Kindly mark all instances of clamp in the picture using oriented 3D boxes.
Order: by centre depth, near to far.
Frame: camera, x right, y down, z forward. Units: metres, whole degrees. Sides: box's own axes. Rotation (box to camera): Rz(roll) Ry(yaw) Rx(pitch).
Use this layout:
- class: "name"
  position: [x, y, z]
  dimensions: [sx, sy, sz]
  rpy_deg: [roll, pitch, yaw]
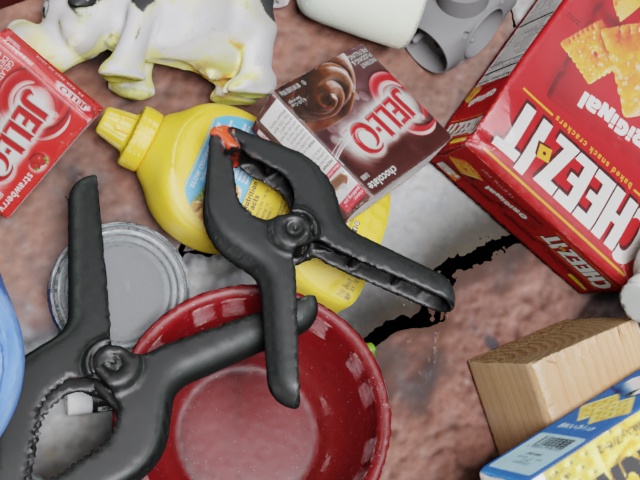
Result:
- class: "clamp"
  position: [-0.103, 0.074, 0.590]
  dimensions: [0.164, 0.036, 0.209]
  rpy_deg: [22, 59, 2]
- class: "clamp"
  position: [-0.004, 0.001, 0.613]
  dimensions: [0.120, 0.039, 0.171]
  rpy_deg: [-19, 70, -22]

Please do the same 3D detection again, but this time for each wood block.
- class: "wood block"
  position: [0.189, 0.165, 0.731]
  dimensions: [0.090, 0.090, 0.206]
  rpy_deg: [-19, 92, -20]

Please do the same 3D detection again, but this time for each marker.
- class: "marker"
  position: [-0.100, 0.096, 0.676]
  dimensions: [0.121, 0.020, 0.020]
  rpy_deg: [-4, 87, -19]

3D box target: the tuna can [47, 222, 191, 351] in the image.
- class: "tuna can"
  position: [-0.126, 0.033, 0.664]
  dimensions: [0.086, 0.034, 0.086]
  rpy_deg: [2, 85, -19]

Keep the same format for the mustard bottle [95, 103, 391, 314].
- class: "mustard bottle"
  position: [-0.052, -0.032, 0.680]
  dimensions: [0.191, 0.058, 0.096]
  rpy_deg: [27, 65, -15]

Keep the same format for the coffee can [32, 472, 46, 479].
- class: "coffee can"
  position: [-0.170, 0.212, 0.598]
  dimensions: [0.102, 0.103, 0.140]
  rpy_deg: [35, 76, -13]

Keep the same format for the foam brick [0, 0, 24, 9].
- class: "foam brick"
  position: [-0.198, -0.187, 0.648]
  dimensions: [0.051, 0.053, 0.078]
  rpy_deg: [-24, 93, -19]

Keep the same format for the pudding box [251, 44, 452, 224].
- class: "pudding box"
  position: [0.022, -0.070, 0.686]
  dimensions: [0.090, 0.039, 0.113]
  rpy_deg: [46, 43, 6]

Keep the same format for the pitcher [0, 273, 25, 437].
- class: "pitcher"
  position: [-0.217, 0.055, 0.521]
  dimensions: [0.144, 0.243, 0.149]
  rpy_deg: [-7, 95, -21]

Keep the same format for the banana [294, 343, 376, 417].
- class: "banana"
  position: [-0.007, 0.159, 0.692]
  dimensions: [0.069, 0.037, 0.198]
  rpy_deg: [13, 81, -18]

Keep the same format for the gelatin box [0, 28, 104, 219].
- class: "gelatin box"
  position: [-0.185, -0.069, 0.631]
  dimensions: [0.073, 0.030, 0.089]
  rpy_deg: [42, 112, -12]

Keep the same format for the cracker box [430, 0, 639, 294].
- class: "cracker box"
  position: [0.204, -0.094, 0.766]
  dimensions: [0.164, 0.072, 0.213]
  rpy_deg: [40, 75, -12]

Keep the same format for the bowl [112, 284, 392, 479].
- class: "bowl"
  position: [-0.041, 0.111, 0.638]
  dimensions: [0.162, 0.055, 0.162]
  rpy_deg: [3, 66, -7]

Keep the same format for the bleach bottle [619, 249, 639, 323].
- class: "bleach bottle"
  position: [0.297, 0.000, 0.752]
  dimensions: [0.250, 0.068, 0.102]
  rpy_deg: [-27, 118, -33]
